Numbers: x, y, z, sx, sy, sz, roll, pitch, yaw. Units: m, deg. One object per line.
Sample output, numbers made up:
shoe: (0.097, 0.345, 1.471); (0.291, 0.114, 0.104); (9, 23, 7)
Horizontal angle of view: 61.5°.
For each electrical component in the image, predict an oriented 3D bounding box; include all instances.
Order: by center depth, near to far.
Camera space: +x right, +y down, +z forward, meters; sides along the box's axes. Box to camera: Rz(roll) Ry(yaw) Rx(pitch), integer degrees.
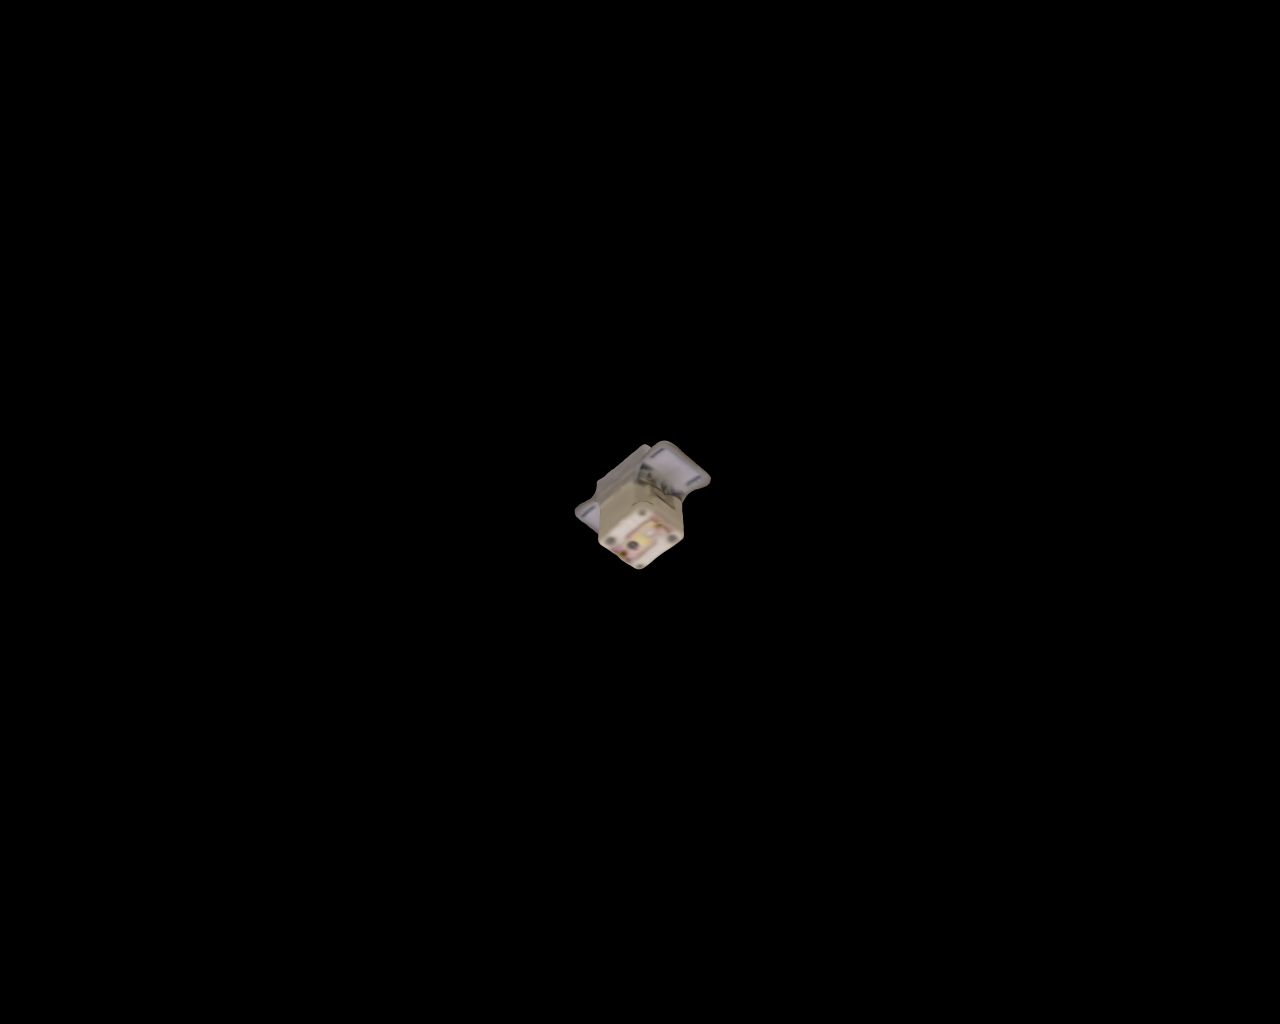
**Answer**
electrical component: (0.001, -0.003, 0.650); (0.042, 0.064, 0.081); (36, -58, -27)
